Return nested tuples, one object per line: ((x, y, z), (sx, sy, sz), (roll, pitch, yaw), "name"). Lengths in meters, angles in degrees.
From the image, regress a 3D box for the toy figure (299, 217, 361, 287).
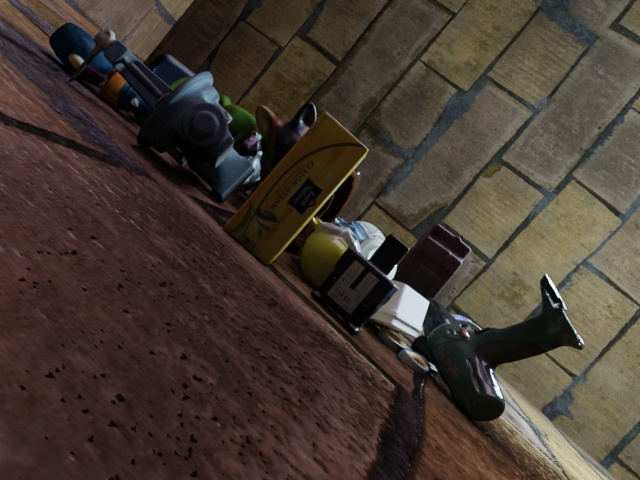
((0.010, 0.022, 0.753), (0.082, 0.089, 0.180), (12, -4, -5), "toy figure")

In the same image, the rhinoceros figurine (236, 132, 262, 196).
((-0.142, -0.151, 1.018), (0.073, 0.112, 0.190), (44, -3, 16), "rhinoceros figurine")

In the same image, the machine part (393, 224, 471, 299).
((0.186, 0.069, 1.018), (0.087, 0.201, 0.201), (39, 4, 10), "machine part")

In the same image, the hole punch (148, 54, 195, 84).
((-0.277, -0.249, 0.967), (0.142, 0.116, 0.092), (29, 48, -42), "hole punch")

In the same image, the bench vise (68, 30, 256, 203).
((-0.184, -0.161, 0.681), (0.240, 0.129, 0.224), (45, 1, -7), "bench vise")

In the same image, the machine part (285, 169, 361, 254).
((-0.012, -0.059, 0.823), (0.056, 0.179, 0.179), (38, 3, 15), "machine part")

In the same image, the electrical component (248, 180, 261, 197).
((-0.110, -0.093, 0.997), (0.021, 0.094, 0.063), (39, -34, -7), "electrical component")

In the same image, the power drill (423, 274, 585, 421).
((0.252, 0.130, 0.777), (0.085, 0.207, 0.232), (53, 19, -33), "power drill")

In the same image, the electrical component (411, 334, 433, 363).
((0.197, 0.185, 0.903), (0.078, 0.045, 0.102), (39, -8, 18), "electrical component")

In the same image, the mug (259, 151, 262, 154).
((-0.146, -0.147, 1.239), (0.109, 0.081, 0.107), (43, 13, -28), "mug")

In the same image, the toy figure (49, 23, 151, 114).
((-0.300, -0.230, 0.750), (0.154, 0.064, 0.058), (44, -35, -15), "toy figure")

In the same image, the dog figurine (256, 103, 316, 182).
((-0.050, -0.161, 0.875), (0.219, 0.109, 0.191), (91, -2, -61), "dog figurine")

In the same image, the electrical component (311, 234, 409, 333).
((0.056, 0.045, 0.633), (0.075, 0.119, 0.047), (45, 4, 17), "electrical component")

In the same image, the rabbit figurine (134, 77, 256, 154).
((-0.203, -0.199, 0.846), (0.170, 0.121, 0.159), (17, 33, -27), "rabbit figurine")

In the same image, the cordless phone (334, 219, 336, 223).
((-0.001, -0.003, 1.012), (0.147, 0.089, 0.184), (44, -9, 50), "cordless phone")

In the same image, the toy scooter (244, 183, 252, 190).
((-0.069, -0.096, 1.135), (0.184, 0.075, 0.135), (7, 20, -13), "toy scooter")

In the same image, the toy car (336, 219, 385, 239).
((0.084, 0.017, 1.099), (0.109, 0.103, 0.161), (36, -28, 53), "toy car")

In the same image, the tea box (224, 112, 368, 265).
((-0.025, -0.057, 0.621), (0.068, 0.169, 0.098), (42, 2, -1), "tea box")
